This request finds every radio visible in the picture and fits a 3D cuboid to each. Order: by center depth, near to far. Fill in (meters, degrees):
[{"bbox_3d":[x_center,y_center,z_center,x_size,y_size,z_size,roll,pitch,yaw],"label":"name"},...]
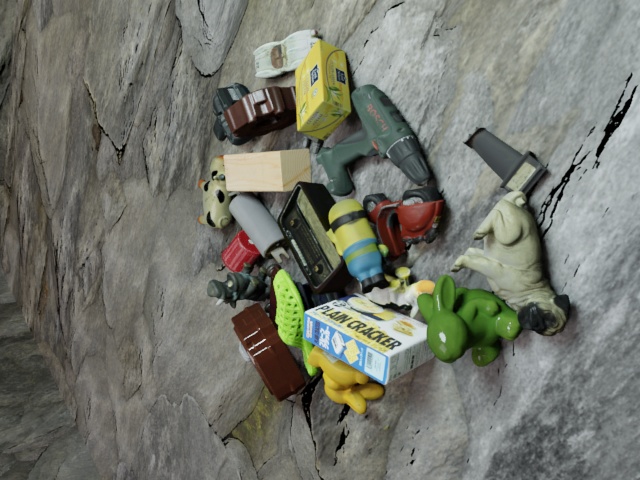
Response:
[{"bbox_3d":[-0.002,-0.003,1.147,0.131,0.073,0.230,-55,50,36],"label":"radio"}]

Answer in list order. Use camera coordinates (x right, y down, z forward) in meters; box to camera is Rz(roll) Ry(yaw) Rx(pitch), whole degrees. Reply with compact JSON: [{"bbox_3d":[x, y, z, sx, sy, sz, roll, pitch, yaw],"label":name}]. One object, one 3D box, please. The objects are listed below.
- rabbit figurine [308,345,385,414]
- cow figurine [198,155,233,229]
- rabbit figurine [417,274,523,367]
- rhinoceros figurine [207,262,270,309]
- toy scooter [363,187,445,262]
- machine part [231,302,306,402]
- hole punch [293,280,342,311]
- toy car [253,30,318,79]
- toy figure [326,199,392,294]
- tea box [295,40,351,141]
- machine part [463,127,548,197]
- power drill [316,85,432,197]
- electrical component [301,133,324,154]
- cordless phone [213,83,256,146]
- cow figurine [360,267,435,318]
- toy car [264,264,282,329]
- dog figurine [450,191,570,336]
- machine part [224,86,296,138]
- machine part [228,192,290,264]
[{"bbox_3d":[0.061,0.298,1.172,0.163,0.122,0.173,35,137,24],"label":"rabbit figurine"},{"bbox_3d":[-0.261,-0.124,1.402,0.127,0.085,0.194,22,112,47],"label":"cow figurine"},{"bbox_3d":[0.237,0.135,0.892,0.159,0.170,0.121,57,132,19],"label":"rabbit figurine"},{"bbox_3d":[-0.195,0.115,1.320,0.112,0.190,0.073,-44,63,22],"label":"rhinoceros figurine"},{"bbox_3d":[0.158,-0.026,1.005,0.184,0.075,0.135,-4,96,49],"label":"toy scooter"},{"bbox_3d":[-0.125,0.264,1.271,0.201,0.087,0.201,63,168,-23],"label":"machine part"},{"bbox_3d":[-0.003,0.139,1.210,0.115,0.092,0.142,123,126,-74],"label":"hole punch"},{"bbox_3d":[-0.071,-0.398,1.165,0.202,0.056,0.073,2,100,46],"label":"toy car"},{"bbox_3d":[0.075,0.007,1.005,0.089,0.082,0.180,114,141,-56],"label":"toy figure"},{"bbox_3d":[0.003,-0.293,1.055,0.098,0.068,0.170,-43,41,45],"label":"tea box"},{"bbox_3d":[0.295,-0.130,0.869,0.139,0.039,0.084,46,137,26],"label":"machine part"},{"bbox_3d":[0.092,-0.163,1.037,0.207,0.086,0.232,-38,71,47],"label":"power drill"},{"bbox_3d":[-0.012,-0.238,1.165,0.063,0.021,0.094,36,122,34],"label":"electrical component"},{"bbox_3d":[-0.223,-0.284,1.345,0.146,0.089,0.184,62,145,14],"label":"cordless phone"},{"bbox_3d":[0.153,0.105,1.039,0.168,0.068,0.098,18,135,45],"label":"cow figurine"},{"bbox_3d":[-0.095,0.142,1.293,0.089,0.053,0.201,56,149,41],"label":"toy car"},{"bbox_3d":[0.330,0.038,0.843,0.191,0.121,0.172,36,127,18],"label":"dog figurine"},{"bbox_3d":[-0.115,-0.273,1.161,0.179,0.179,0.056,-19,89,46],"label":"machine part"},{"bbox_3d":[-0.148,-0.037,1.312,0.243,0.079,0.079,51,130,26],"label":"machine part"}]
